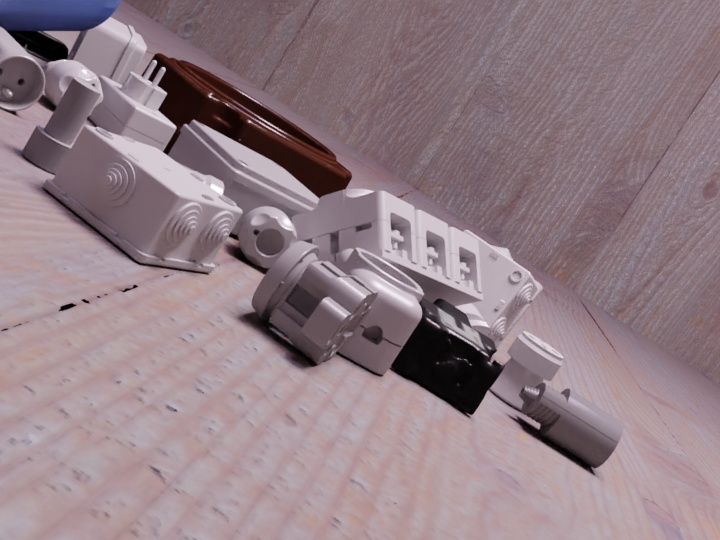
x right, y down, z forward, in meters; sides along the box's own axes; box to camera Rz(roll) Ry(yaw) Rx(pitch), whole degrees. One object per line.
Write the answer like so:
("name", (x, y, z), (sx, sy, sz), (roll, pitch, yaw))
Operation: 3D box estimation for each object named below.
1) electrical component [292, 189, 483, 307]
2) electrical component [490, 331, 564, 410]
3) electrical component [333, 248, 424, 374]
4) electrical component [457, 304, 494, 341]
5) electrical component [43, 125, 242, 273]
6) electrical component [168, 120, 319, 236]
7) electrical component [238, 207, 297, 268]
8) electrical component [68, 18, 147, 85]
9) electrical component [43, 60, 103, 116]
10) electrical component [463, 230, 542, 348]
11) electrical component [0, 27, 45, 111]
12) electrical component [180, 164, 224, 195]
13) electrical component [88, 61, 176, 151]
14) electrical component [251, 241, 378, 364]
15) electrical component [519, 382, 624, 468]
("electrical component", (0.024, -0.012, 0.878), (0.089, 0.061, 0.150), (-14, -22, 33))
("electrical component", (0.140, 0.086, 0.909), (0.045, 0.055, 0.045), (32, 8, -5))
("electrical component", (0.005, 0.024, 0.753), (0.054, 0.059, 0.095), (30, 9, -17))
("electrical component", (0.091, 0.056, 0.942), (0.043, 0.043, 0.081), (31, 8, -9))
("electrical component", (-0.133, -0.044, 0.678), (0.100, 0.048, 0.100), (36, 9, 20))
("electrical component", (-0.097, -0.066, 0.904), (0.109, 0.056, 0.109), (25, 11, -40))
("electrical component", (-0.072, -0.028, 0.826), (0.043, 0.043, 0.062), (30, 7, -17))
("electrical component", (-0.259, -0.213, 1.085), (0.057, 0.078, 0.113), (26, 10, -21))
("electrical component", (-0.252, -0.160, 0.925), (0.062, 0.043, 0.043), (39, 10, 39))
("electrical component", (0.114, 0.021, 1.045), (0.100, 0.099, 0.048), (37, -3, 27))
("electrical component", (-0.284, -0.160, 0.803), (0.079, 0.043, 0.077), (24, 12, -44))
("electrical component", (-0.130, -0.058, 0.795), (0.046, 0.040, 0.040), (27, 10, -25))
("electrical component", (-0.198, -0.151, 0.961), (0.047, 0.075, 0.083), (24, 12, -44))
("electrical component", (-0.029, 0.019, 0.668), (0.057, 0.058, 0.078), (37, 9, 9))
("electrical component", (0.162, 0.117, 0.852), (0.081, 0.043, 0.043), (32, 8, -2))
